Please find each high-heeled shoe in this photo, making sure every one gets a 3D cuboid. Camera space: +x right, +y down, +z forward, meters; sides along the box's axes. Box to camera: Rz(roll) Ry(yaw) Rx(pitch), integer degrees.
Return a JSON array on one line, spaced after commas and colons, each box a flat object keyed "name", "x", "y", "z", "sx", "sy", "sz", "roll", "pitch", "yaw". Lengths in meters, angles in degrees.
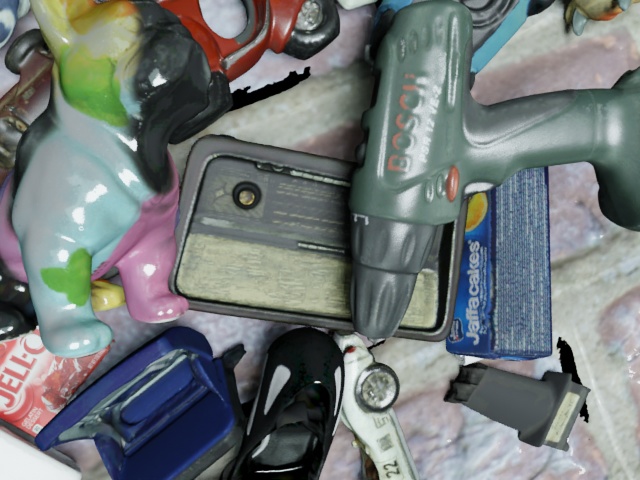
[{"name": "high-heeled shoe", "x": -0.028, "y": 0.184, "z": 0.406, "sx": 0.086, "sy": 0.145, "sz": 0.248, "roll": 8, "pitch": 91, "yaw": -12}]

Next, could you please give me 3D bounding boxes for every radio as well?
[{"name": "radio", "x": -0.001, "y": -0.001, "z": 0.432, "sx": 0.230, "sy": 0.073, "sz": 0.131, "roll": 9, "pitch": 93, "yaw": -14}]

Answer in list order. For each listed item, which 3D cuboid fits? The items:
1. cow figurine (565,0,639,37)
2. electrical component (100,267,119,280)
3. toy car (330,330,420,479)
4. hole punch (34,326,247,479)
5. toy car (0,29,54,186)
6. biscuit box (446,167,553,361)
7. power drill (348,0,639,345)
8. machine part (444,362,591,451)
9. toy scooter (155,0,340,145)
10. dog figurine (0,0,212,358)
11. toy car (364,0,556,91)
[{"name": "cow figurine", "x": 0.216, "y": -0.265, "z": 0.454, "sx": 0.195, "sy": 0.085, "sz": 0.127, "roll": 26, "pitch": 83, "yaw": -15}, {"name": "electrical component", "x": -0.172, "y": 0.011, "z": 0.424, "sx": 0.063, "sy": 0.021, "sz": 0.094, "roll": -31, "pitch": 101, "yaw": -8}, {"name": "toy car", "x": 0.050, "y": 0.170, "z": 0.457, "sx": 0.056, "sy": 0.073, "sz": 0.201, "roll": -23, "pitch": 99, "yaw": -10}, {"name": "hole punch", "x": -0.127, "y": 0.117, "z": 0.393, "sx": 0.142, "sy": 0.116, "sz": 0.092, "roll": -41, "pitch": 108, "yaw": -4}, {"name": "toy car", "x": -0.231, "y": -0.062, "z": 0.391, "sx": 0.089, "sy": 0.053, "sz": 0.202, "roll": 44, "pitch": 84, "yaw": -15}, {"name": "biscuit box", "x": 0.147, "y": -0.003, "z": 0.447, "sx": 0.063, "sy": 0.059, "sz": 0.202, "roll": 7, "pitch": 79, "yaw": -21}, {"name": "power drill", "x": 0.124, "y": -0.041, "z": 0.375, "sx": 0.207, "sy": 0.086, "sz": 0.231, "roll": 0, "pitch": 96, "yaw": 4}, {"name": "machine part", "x": 0.188, "y": 0.151, "z": 0.505, "sx": 0.139, "sy": 0.039, "sz": 0.084, "roll": 19, "pitch": 99, "yaw": -15}, {"name": "toy scooter", "x": -0.086, "y": -0.167, "z": 0.402, "sx": 0.184, "sy": 0.075, "sz": 0.135, "roll": -37, "pitch": 101, "yaw": -10}, {"name": "dog figurine", "x": -0.152, "y": -0.050, "z": 0.332, "sx": 0.192, "sy": 0.108, "sz": 0.219, "roll": 2, "pitch": 94, "yaw": 27}, {"name": "toy car", "x": 0.106, "y": -0.189, "z": 0.425, "sx": 0.109, "sy": 0.103, "sz": 0.161, "roll": 29, "pitch": 113, "yaw": -12}]
